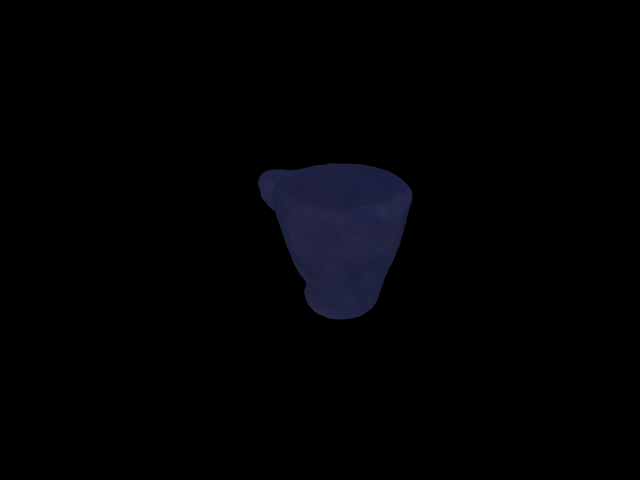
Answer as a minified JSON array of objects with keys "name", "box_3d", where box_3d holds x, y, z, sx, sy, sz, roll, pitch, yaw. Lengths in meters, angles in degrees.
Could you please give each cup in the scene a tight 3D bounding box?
[{"name":"cup","box_3d":[0.004,0.001,0.400,0.117,0.095,0.092,18,32,32]}]
